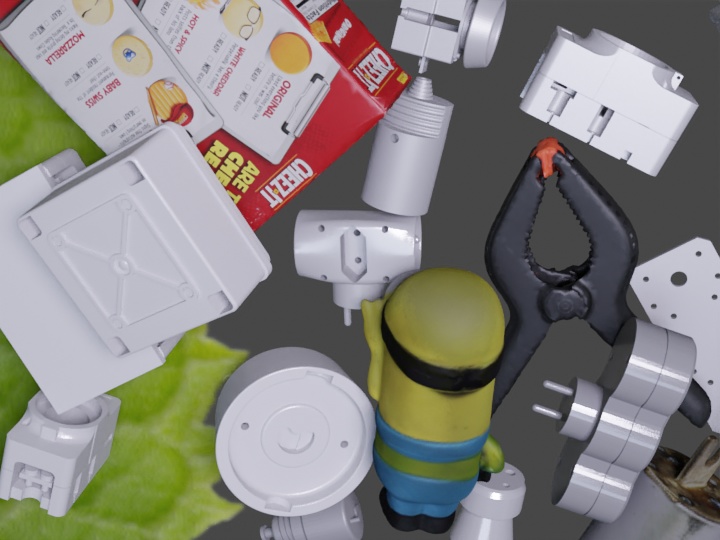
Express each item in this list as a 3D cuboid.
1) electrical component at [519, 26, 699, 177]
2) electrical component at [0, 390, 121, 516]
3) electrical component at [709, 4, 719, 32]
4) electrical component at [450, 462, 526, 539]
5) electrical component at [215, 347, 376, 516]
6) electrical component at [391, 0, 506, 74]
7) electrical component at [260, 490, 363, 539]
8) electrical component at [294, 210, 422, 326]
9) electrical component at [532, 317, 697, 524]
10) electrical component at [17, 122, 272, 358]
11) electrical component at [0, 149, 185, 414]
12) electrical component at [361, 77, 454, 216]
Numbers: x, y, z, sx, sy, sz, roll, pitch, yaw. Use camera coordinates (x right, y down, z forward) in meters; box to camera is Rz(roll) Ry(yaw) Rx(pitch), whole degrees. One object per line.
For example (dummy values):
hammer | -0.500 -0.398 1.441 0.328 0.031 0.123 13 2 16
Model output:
electrical component | 0.147 -0.104 0.633 0.089 0.050 0.055 27 111 -1
electrical component | -0.208 0.119 0.750 0.050 0.089 0.055 18 112 3
electrical component | 0.240 -0.123 0.578 0.057 0.113 0.078 -34 101 16
electrical component | 0.088 0.164 0.742 0.045 0.045 0.055 11 111 6
electrical component | -0.047 0.104 0.729 0.108 0.060 0.108 -4 109 -13
electrical component | 0.054 -0.147 0.637 0.055 0.048 0.066 18 111 11
electrical component | -0.034 0.181 0.770 0.078 0.040 0.040 -16 106 15
electrical component | 0.000 0.000 0.698 0.077 0.043 0.079 1 110 9
electrical component | 0.145 0.089 0.667 0.074 0.052 0.138 19 118 1
electrical component | -0.128 -0.016 0.641 0.109 0.056 0.108 -22 109 32
electrical component | -0.197 0.006 0.723 0.089 0.061 0.150 -26 103 17
electrical component | 0.030 -0.079 0.665 0.043 0.043 0.081 15 111 4
